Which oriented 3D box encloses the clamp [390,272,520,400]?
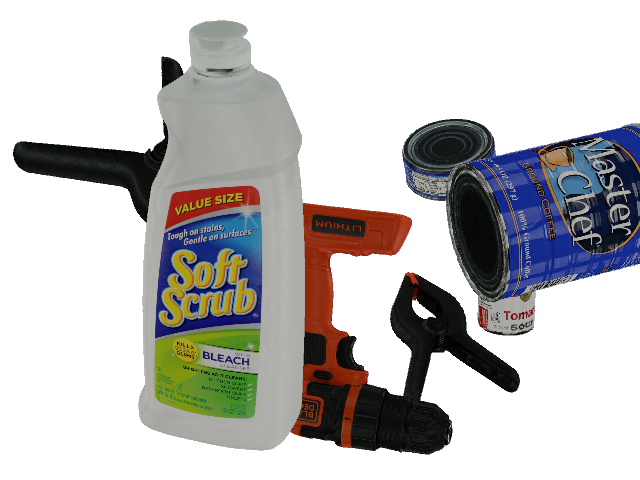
[{"bbox_3d":[0.130,0.101,1.095,0.120,0.171,0.039,2,-44,-14],"label":"clamp"}]

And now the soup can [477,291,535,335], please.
[{"bbox_3d":[0.221,0.054,1.263,0.068,0.102,0.068,-1,18,0],"label":"soup can"}]

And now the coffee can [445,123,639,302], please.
[{"bbox_3d":[0.175,-0.021,0.770,0.140,0.103,0.103,-13,3,-12],"label":"coffee can"}]

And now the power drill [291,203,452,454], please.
[{"bbox_3d":[0.022,0.069,0.842,0.184,0.187,0.057,8,-2,11],"label":"power drill"}]

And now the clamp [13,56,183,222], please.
[{"bbox_3d":[-0.117,-0.067,0.847,0.210,0.036,0.164,31,58,25],"label":"clamp"}]

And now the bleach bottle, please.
[{"bbox_3d":[-0.059,0.000,0.601,0.103,0.251,0.068,9,32,15],"label":"bleach bottle"}]

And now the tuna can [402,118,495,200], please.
[{"bbox_3d":[0.119,-0.076,0.981,0.086,0.034,0.086,-9,38,7],"label":"tuna can"}]
